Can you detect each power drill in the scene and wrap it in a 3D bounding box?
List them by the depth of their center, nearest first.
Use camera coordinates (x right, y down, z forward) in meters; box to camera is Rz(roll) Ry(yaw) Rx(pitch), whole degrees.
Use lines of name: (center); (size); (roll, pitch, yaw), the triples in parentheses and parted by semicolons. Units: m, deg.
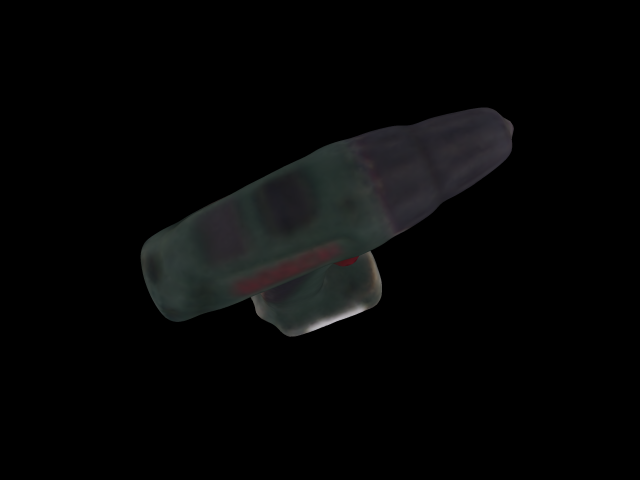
power drill: (0.004, 0.001, 0.400); (0.230, 0.208, 0.075); (-21, 72, -7)
